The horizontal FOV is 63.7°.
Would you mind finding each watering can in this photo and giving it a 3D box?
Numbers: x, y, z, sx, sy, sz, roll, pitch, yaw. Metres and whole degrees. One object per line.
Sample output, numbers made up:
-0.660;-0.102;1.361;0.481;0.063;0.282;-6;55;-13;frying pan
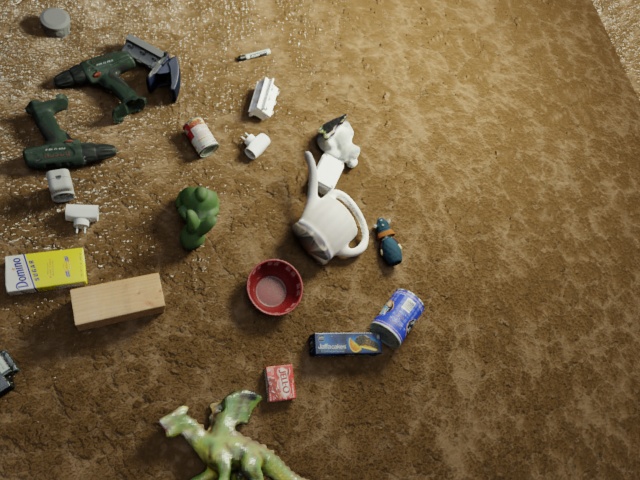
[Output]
0.005;-0.077;1.537;0.228;0.103;0.346;-43;100;-28;watering can

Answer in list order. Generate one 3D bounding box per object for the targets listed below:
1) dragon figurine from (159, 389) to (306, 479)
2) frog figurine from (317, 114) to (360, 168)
-0.188;0.486;1.258;0.410;0.120;0.248;10;58;-16;dragon figurine
0.068;-0.314;1.689;0.156;0.122;0.140;55;47;-34;frog figurine
